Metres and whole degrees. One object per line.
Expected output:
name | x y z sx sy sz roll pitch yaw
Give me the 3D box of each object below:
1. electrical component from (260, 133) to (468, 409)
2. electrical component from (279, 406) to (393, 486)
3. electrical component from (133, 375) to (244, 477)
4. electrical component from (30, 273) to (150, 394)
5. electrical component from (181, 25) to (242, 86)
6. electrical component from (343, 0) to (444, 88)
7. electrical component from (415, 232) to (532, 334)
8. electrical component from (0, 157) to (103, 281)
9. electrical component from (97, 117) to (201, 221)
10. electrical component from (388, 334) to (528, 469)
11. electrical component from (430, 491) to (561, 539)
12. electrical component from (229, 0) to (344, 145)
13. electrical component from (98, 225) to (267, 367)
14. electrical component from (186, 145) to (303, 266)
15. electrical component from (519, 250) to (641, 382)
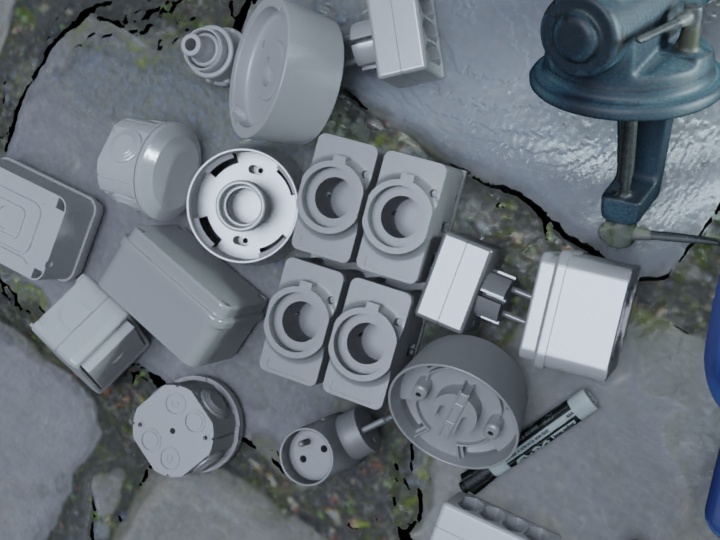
electrical component | 0.000 0.000 0.816 0.105 0.060 0.186 17 97 20
electrical component | -0.011 0.128 0.813 0.079 0.077 0.043 -29 80 18
electrical component | -0.140 0.127 0.875 0.080 0.051 0.080 0 91 21
electrical component | -0.216 0.058 0.885 0.061 0.096 0.061 39 74 16
electrical component | -0.120 -0.174 0.858 0.048 0.062 0.048 0 91 21
electrical component | 0.017 -0.173 0.814 0.077 0.047 0.065 -9 87 21
electrical component | 0.091 0.016 0.788 0.077 0.047 0.065 23 98 19
electrical component | -0.288 -0.044 0.926 0.113 0.057 0.078 25 99 19
electrical component | -0.169 -0.083 0.869 0.051 0.080 0.080 15 96 25
electrical component | 0.072 0.097 0.777 0.099 0.064 0.099 10 118 19
electrical component | 0.092 0.217 0.790 0.083 0.047 0.075 22 98 19
electrical component | -0.051 -0.147 0.817 0.108 0.060 0.108 -28 57 56
electrical component | -0.140 0.018 0.860 0.113 0.078 0.057 39 106 16
electrical component | -0.090 -0.052 0.860 0.099 0.064 0.099 1 94 7
electrical component | 0.151 0.028 0.731 0.057 0.113 0.078 14 95 17
